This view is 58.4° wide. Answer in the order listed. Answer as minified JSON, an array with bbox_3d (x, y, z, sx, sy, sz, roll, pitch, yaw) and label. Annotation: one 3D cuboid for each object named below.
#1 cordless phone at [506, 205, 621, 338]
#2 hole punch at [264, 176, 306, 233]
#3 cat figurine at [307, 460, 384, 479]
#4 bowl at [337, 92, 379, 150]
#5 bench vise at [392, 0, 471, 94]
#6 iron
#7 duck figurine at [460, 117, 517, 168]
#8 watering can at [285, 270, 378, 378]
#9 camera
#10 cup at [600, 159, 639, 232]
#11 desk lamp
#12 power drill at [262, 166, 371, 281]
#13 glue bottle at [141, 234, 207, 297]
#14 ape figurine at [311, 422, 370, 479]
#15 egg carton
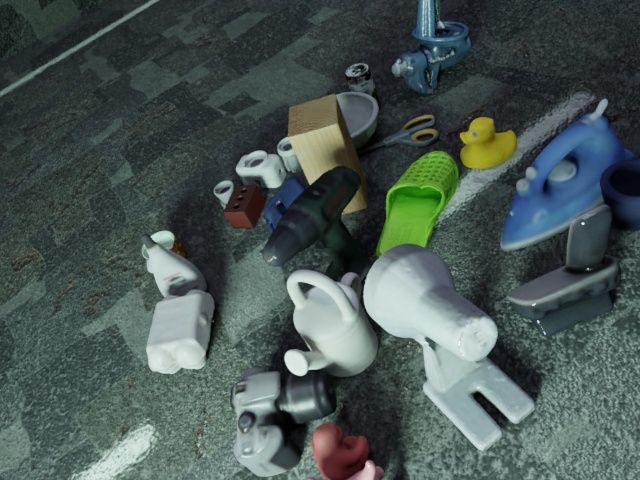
[{"bbox_3d":[0.324,0.033,0.766,0.147,0.185,0.094,-27,44,-1],"label":"cordless phone"},{"bbox_3d":[-0.056,-0.050,1.079,0.101,0.091,0.108,-30,45,-4],"label":"hole punch"},{"bbox_3d":[0.022,0.313,0.693,0.128,0.118,0.067,-34,45,-8],"label":"cat figurine"},{"bbox_3d":[0.051,-0.234,1.211,0.167,0.075,0.167,-12,46,13],"label":"bowl"},{"bbox_3d":[0.236,-0.434,1.208,0.121,0.220,0.208,15,58,34],"label":"bench vise"},{"bbox_3d":[0.372,-0.103,0.900,0.258,0.142,0.118,-39,46,-13],"label":"iron"},{"bbox_3d":[0.304,-0.187,1.046,0.104,0.086,0.077,-14,46,12],"label":"duck figurine"},{"bbox_3d":[0.012,0.116,0.823,0.100,0.194,0.173,-7,48,18],"label":"watering can"},{"bbox_3d":[-0.050,0.238,0.806,0.136,0.101,0.143,-16,45,10],"label":"camera"},{"bbox_3d":[0.473,-0.053,0.843,0.092,0.095,0.117,-39,46,-13],"label":"cup"},{"bbox_3d":[0.164,0.126,0.732,0.118,0.214,0.202,-37,45,-10],"label":"desk lamp"},{"bbox_3d":[0.008,0.003,0.917,0.075,0.209,0.230,10,55,31],"label":"power drill"},{"bbox_3d":[-0.273,0.048,1.027,0.078,0.173,0.037,-28,45,-2],"label":"glue bottle"},{"bbox_3d":[0.019,0.271,0.751,0.077,0.092,0.076,15,58,34],"label":"ape figurine"},{"bbox_3d":[-0.236,0.156,0.985,0.107,0.070,0.150,-14,46,12],"label":"egg carton"}]
